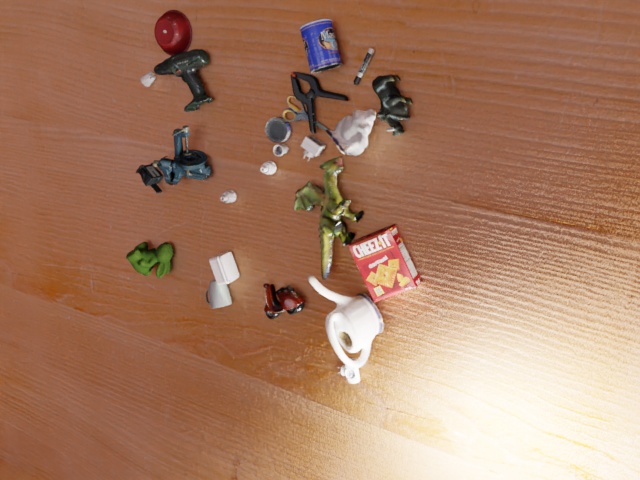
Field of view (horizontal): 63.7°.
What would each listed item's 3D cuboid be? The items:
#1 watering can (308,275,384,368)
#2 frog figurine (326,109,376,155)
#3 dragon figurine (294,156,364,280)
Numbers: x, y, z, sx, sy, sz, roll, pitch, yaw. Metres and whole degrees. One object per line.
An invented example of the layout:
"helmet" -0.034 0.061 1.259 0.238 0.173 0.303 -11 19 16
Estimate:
"watering can" 0.093 0.244 1.715 0.103 0.227 0.347 -20 94 46
"frog figurine" 0.117 -0.347 1.611 0.158 0.121 0.140 -40 41 16
"dragon figurine" 0.005 -0.088 1.757 0.246 0.122 0.404 37 115 32
